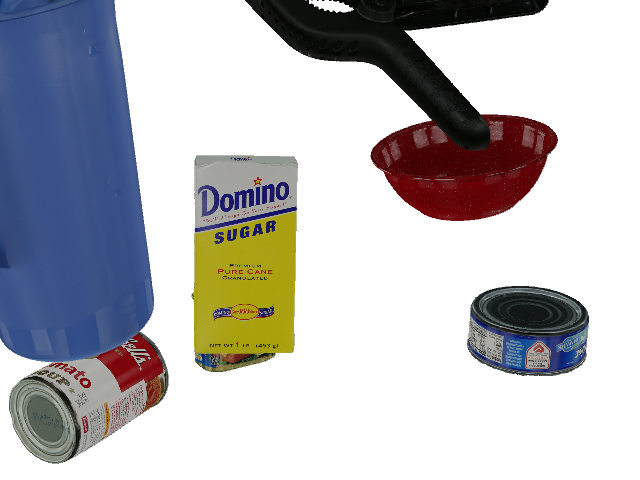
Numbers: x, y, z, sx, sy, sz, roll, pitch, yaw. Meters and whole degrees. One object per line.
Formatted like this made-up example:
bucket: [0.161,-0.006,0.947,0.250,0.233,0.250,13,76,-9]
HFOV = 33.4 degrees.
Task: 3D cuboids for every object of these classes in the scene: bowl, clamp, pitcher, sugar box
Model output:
bowl: [0.127,-0.060,0.936,0.162,0.055,0.162,-8,23,3]
clamp: [0.041,-0.140,0.715,0.210,0.164,0.036,15,-39,6]
pitcher: [-0.185,-0.042,0.676,0.149,0.243,0.145,-10,28,-7]
sugar box: [-0.068,0.013,0.963,0.093,0.176,0.048,0,14,-6]

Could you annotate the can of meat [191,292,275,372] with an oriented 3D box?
can of meat: [-0.098,0.100,1.241,0.101,0.084,0.058,-9,18,-36]

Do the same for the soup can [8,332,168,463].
soup can: [-0.171,0.113,0.791,0.069,0.068,0.102,0,16,32]

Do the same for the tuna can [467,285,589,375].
tuna can: [0.150,0.064,0.773,0.086,0.034,0.086,0,21,0]
